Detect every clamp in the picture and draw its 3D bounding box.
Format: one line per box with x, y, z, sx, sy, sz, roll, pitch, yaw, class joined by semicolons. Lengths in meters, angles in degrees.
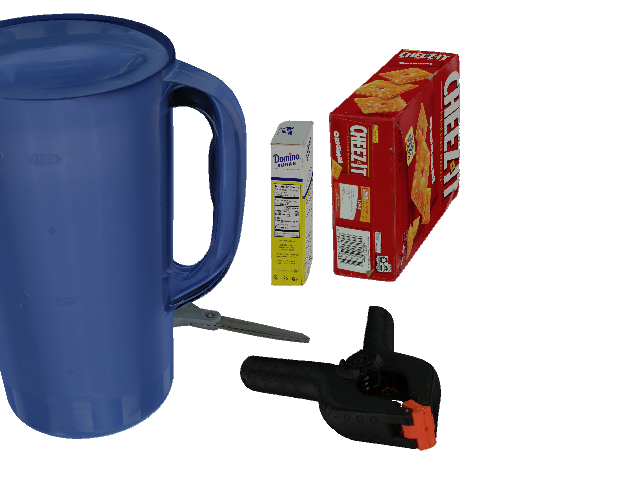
0.017;0.096;0.711;0.120;0.039;0.172;-23;20;-10;clamp

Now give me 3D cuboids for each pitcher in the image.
-0.137;-0.003;0.639;0.144;0.243;0.149;-22;37;-33;pitcher

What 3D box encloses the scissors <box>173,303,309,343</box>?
-0.113;0.064;1.025;0.201;0.016;0.096;3;33;-5;scissors

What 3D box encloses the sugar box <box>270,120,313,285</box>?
-0.033;-0.044;1.250;0.048;0.176;0.093;1;22;6;sugar box

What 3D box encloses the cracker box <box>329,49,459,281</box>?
0.079;-0.079;1.045;0.072;0.164;0.213;8;28;21;cracker box
